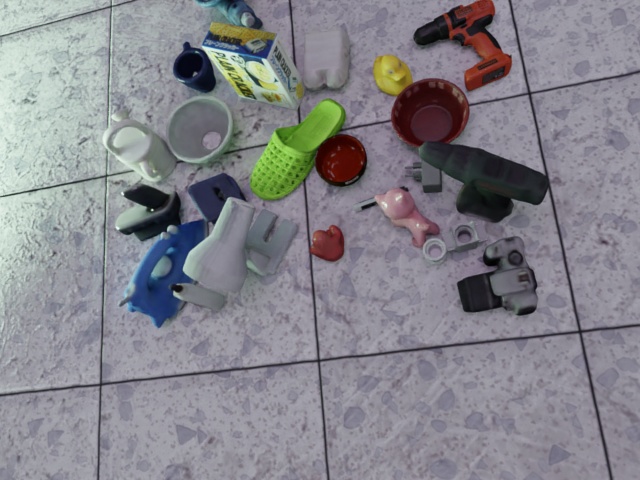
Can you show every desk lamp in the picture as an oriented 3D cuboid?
[{"bbox_3d":[-0.160,0.010,1.153,0.117,0.214,0.203,25,82,20],"label":"desk lamp"}]

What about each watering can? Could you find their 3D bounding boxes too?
[{"bbox_3d":[-0.419,-0.218,1.295,0.172,0.194,0.101,37,86,21],"label":"watering can"}]

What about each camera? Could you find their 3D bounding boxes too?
[{"bbox_3d":[0.325,0.075,1.069,0.136,0.101,0.143,-14,72,11],"label":"camera"}]

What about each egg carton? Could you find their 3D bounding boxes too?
[{"bbox_3d":[0.015,-0.413,1.303,0.107,0.069,0.150,-3,74,14],"label":"egg carton"}]

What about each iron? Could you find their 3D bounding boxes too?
[{"bbox_3d":[-0.335,0.050,1.226,0.118,0.142,0.258,24,82,20],"label":"iron"}]

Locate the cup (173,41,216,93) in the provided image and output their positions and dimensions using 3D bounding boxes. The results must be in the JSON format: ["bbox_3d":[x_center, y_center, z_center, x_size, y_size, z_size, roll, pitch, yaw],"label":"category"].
[{"bbox_3d":[-0.293,-0.406,1.368,0.091,0.095,0.117,-21,71,8],"label":"cup"}]

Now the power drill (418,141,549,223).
[{"bbox_3d":[0.300,-0.106,1.068,0.229,0.209,0.076,17,80,18],"label":"power drill"}]

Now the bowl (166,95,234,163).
[{"bbox_3d":[-0.266,-0.245,1.327,0.167,0.075,0.167,-4,74,14],"label":"bowl"}]

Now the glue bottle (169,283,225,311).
[{"bbox_3d":[-0.263,0.111,1.173,0.078,0.173,0.037,7,77,17],"label":"glue bottle"}]

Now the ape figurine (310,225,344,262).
[{"bbox_3d":[0.011,0.004,1.175,0.078,0.092,0.076,-28,70,6],"label":"ape figurine"}]

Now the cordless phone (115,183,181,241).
[{"bbox_3d":[-0.400,-0.075,1.255,0.147,0.185,0.094,-24,70,7],"label":"cordless phone"}]

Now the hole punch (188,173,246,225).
[{"bbox_3d":[-0.222,-0.092,1.264,0.101,0.091,0.108,-36,69,3],"label":"hole punch"}]

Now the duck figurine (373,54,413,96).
[{"bbox_3d":[0.154,-0.372,1.246,0.077,0.086,0.104,-39,69,2],"label":"duck figurine"}]

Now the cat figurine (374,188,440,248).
[{"bbox_3d":[0.172,-0.054,1.136,0.067,0.118,0.127,-46,69,-1],"label":"cat figurine"}]

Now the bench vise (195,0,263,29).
[{"bbox_3d":[-0.221,-0.590,1.333,0.207,0.220,0.121,30,84,20],"label":"bench vise"}]
